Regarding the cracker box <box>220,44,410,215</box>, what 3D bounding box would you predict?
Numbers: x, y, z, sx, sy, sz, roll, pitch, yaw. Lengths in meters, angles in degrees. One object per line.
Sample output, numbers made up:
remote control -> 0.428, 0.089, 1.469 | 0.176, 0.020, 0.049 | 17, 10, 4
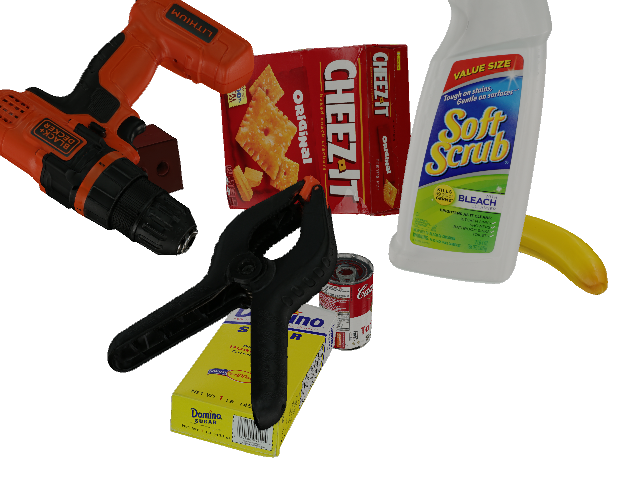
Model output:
cracker box -> -0.010, -0.111, 1.087 | 0.071, 0.164, 0.214 | -10, 10, -44

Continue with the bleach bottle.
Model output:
bleach bottle -> 0.111, -0.096, 0.786 | 0.103, 0.251, 0.068 | 9, 25, 14

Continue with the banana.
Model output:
banana -> 0.205, 0.007, 1.026 | 0.069, 0.037, 0.198 | -39, 37, -27

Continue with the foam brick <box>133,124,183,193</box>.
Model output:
foam brick -> -0.174, -0.068, 0.981 | 0.078, 0.053, 0.051 | -19, 32, -26

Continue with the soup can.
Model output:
soup can -> 0.030, 0.076, 1.312 | 0.068, 0.102, 0.068 | 0, 31, 0

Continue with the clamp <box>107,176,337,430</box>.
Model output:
clamp -> -0.035, 0.035, 0.642 | 0.120, 0.171, 0.039 | 28, -24, 27

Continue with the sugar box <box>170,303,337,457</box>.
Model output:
sugar box -> -0.052, 0.109, 0.917 | 0.093, 0.048, 0.176 | 13, 31, 11

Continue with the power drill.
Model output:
power drill -> -0.130, -0.093, 0.793 | 0.184, 0.187, 0.057 | 33, -32, 8
